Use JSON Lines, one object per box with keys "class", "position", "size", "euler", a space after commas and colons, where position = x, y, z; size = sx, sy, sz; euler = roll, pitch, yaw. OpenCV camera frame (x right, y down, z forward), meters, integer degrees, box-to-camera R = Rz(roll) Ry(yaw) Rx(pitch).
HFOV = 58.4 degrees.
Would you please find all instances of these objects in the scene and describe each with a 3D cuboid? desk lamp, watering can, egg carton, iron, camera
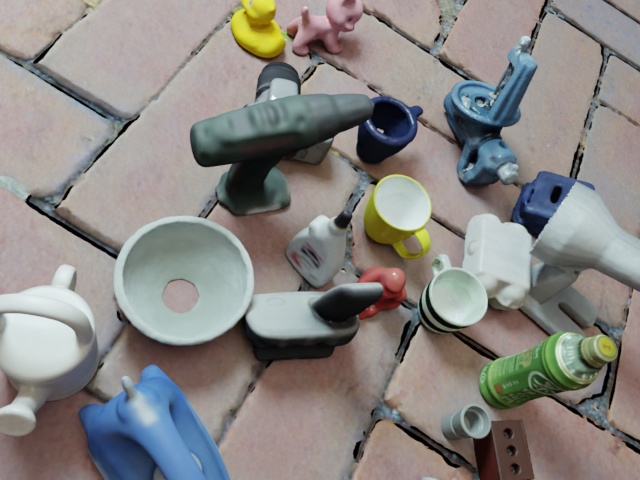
{"class": "desk lamp", "position": [0.382, 0.039, 0.841], "size": [0.203, 0.213, 0.118], "euler": [41, 59, 3]}
{"class": "watering can", "position": [-0.281, 0.106, 0.586], "size": [0.101, 0.194, 0.173], "euler": [-8, 69, -22]}
{"class": "egg carton", "position": [0.271, 0.032, 0.889], "size": [0.107, 0.069, 0.150], "euler": [18, 61, -10]}
{"class": "iron", "position": [-0.143, 0.251, 0.596], "size": [0.119, 0.141, 0.258], "euler": [-33, 79, -29]}
{"class": "camera", "position": [-0.047, -0.204, 0.871], "size": [0.143, 0.100, 0.137], "euler": [10, 63, -15]}

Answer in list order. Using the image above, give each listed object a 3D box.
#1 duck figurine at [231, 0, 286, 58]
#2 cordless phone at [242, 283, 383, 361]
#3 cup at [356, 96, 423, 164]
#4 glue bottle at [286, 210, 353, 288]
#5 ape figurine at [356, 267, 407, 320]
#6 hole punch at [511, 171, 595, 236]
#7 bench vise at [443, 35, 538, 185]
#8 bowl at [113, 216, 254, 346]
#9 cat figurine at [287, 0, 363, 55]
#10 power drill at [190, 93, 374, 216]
{"class": "duck figurine", "position": [-0.095, -0.359, 0.938], "size": [0.104, 0.086, 0.078], "euler": [45, 60, 5]}
{"class": "cordless phone", "position": [-0.012, 0.082, 0.698], "size": [0.148, 0.185, 0.094], "euler": [-3, 67, -20]}
{"class": "cup", "position": [0.105, -0.171, 0.912], "size": [0.118, 0.095, 0.091], "euler": [-28, 77, -28]}
{"class": "glue bottle", "position": [0.007, 0.003, 0.749], "size": [0.078, 0.173, 0.037], "euler": [45, 60, 5]}
{"class": "ape figurine", "position": [0.088, 0.066, 0.795], "size": [0.078, 0.092, 0.076], "euler": [19, 61, -10]}
{"class": "hole punch", "position": [0.392, -0.062, 0.964], "size": [0.101, 0.091, 0.109], "euler": [33, 59, -2]}
{"class": "bench vise", "position": [0.296, -0.202, 0.922], "size": [0.122, 0.219, 0.207], "euler": [-22, 74, -27]}
{"class": "bowl", "position": [-0.170, 0.058, 0.717], "size": [0.168, 0.074, 0.167], "euler": [8, 63, -16]}
{"class": "cat figurine", "position": [0.018, -0.379, 0.968], "size": [0.128, 0.117, 0.067], "euler": [-14, 71, -24]}
{"class": "power drill", "position": [-0.061, -0.116, 0.762], "size": [0.230, 0.208, 0.075], "euler": [-12, 70, -24]}
